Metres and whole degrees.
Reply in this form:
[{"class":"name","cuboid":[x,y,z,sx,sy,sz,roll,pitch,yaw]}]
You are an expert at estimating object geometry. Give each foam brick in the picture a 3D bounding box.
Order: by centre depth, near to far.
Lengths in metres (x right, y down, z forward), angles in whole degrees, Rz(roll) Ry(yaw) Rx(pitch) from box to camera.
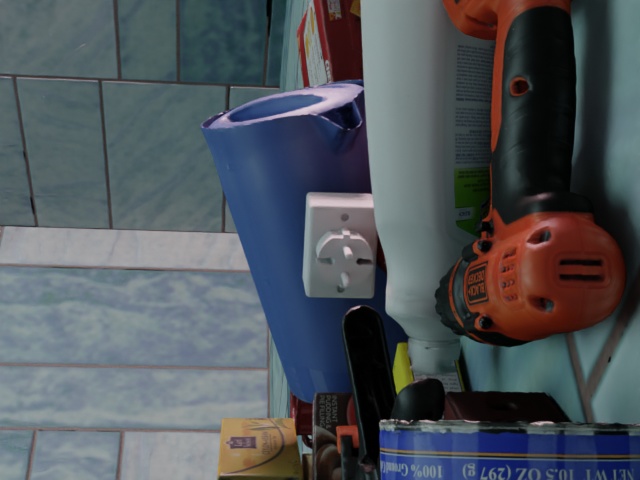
[{"class":"foam brick","cuboid":[0.088,0.107,0.492,0.078,0.053,0.051,-112,24,-76]}]

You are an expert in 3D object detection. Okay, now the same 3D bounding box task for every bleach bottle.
[{"class":"bleach bottle","cuboid":[0.063,-0.048,0.606,0.102,0.068,0.251,-7,-80,-53]}]

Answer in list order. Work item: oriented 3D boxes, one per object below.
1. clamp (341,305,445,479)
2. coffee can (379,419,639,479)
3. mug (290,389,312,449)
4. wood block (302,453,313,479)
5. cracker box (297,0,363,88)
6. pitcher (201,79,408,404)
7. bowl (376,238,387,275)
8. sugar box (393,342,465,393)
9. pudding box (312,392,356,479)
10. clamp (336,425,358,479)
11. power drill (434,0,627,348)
[{"class":"clamp","cuboid":[0.042,0.129,0.587,0.120,0.039,0.171,-136,39,-78]},{"class":"coffee can","cuboid":[0.072,0.136,0.385,0.103,0.102,0.140,120,152,-79]},{"class":"mug","cuboid":[0.011,0.174,1.122,0.093,0.081,0.117,-99,12,-64]},{"class":"wood block","cuboid":[0.031,0.274,0.837,0.090,0.090,0.206,115,156,-79]},{"class":"cracker box","cuboid":[0.031,-0.136,0.991,0.214,0.072,0.164,-165,66,-84]},{"class":"pitcher","cuboid":[-0.006,0.001,0.852,0.149,0.145,0.243,-65,-37,-71]},{"class":"bowl","cuboid":[0.069,-0.026,0.729,0.162,0.055,0.162,-179,90,-85]},{"class":"sugar box","cuboid":[0.073,0.157,0.672,0.176,0.048,0.093,-94,8,-52]},{"class":"pudding box","cuboid":[0.040,0.169,0.788,0.039,0.090,0.113,102,168,-73]},{"class":"clamp","cuboid":[0.034,0.220,0.701,0.164,0.036,0.210,-35,-59,-84]},{"class":"power drill","cuboid":[0.091,-0.043,0.507,0.184,0.057,0.187,141,128,-79]}]
